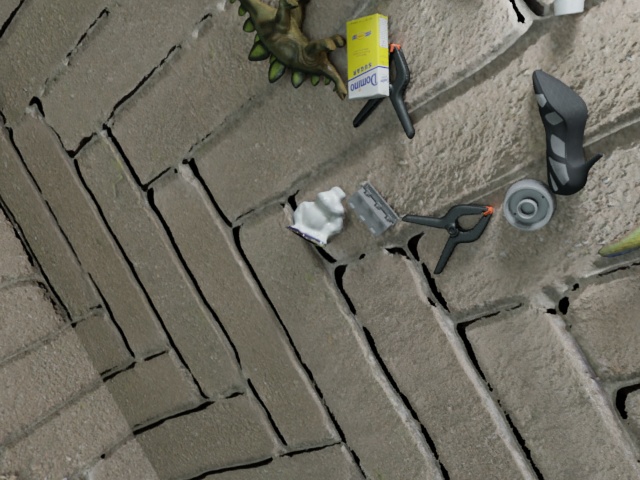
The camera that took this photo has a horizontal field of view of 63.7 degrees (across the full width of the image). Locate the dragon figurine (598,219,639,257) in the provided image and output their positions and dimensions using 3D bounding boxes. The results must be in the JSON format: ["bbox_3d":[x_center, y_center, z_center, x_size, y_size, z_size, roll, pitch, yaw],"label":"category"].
[{"bbox_3d":[0.698,-0.125,0.943,0.407,0.122,0.245,-18,80,31],"label":"dragon figurine"}]

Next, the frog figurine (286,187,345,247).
[{"bbox_3d":[0.004,-0.068,1.355,0.138,0.121,0.160,26,82,29],"label":"frog figurine"}]
